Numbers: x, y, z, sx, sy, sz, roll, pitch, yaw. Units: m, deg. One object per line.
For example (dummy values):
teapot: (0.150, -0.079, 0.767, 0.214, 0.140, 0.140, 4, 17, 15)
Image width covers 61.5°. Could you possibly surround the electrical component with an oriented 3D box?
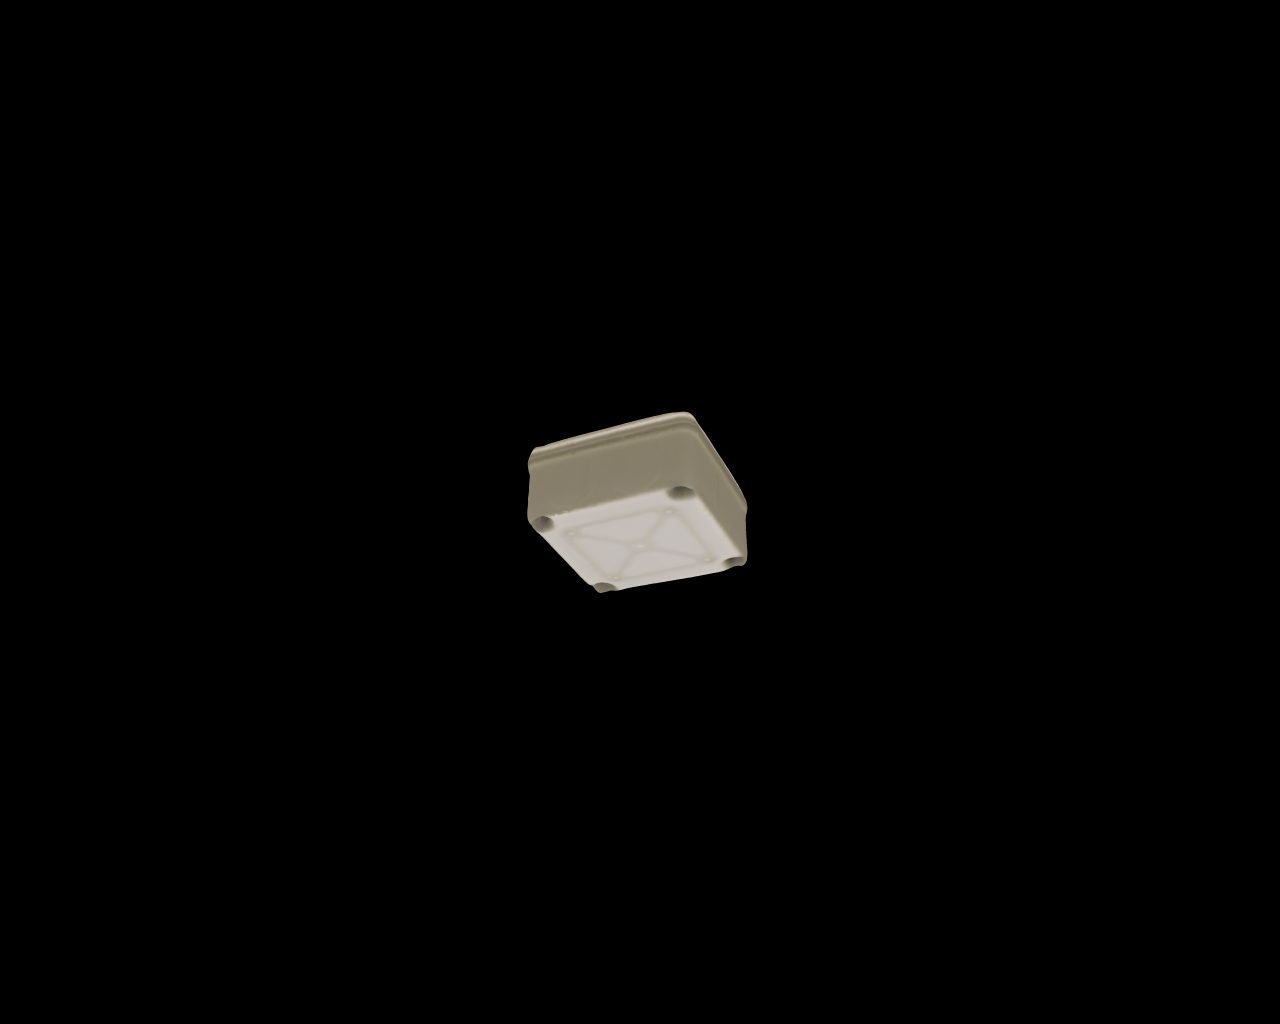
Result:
electrical component: (0.001, -0.003, 0.650, 0.109, 0.056, 0.108, -12, -33, 19)
